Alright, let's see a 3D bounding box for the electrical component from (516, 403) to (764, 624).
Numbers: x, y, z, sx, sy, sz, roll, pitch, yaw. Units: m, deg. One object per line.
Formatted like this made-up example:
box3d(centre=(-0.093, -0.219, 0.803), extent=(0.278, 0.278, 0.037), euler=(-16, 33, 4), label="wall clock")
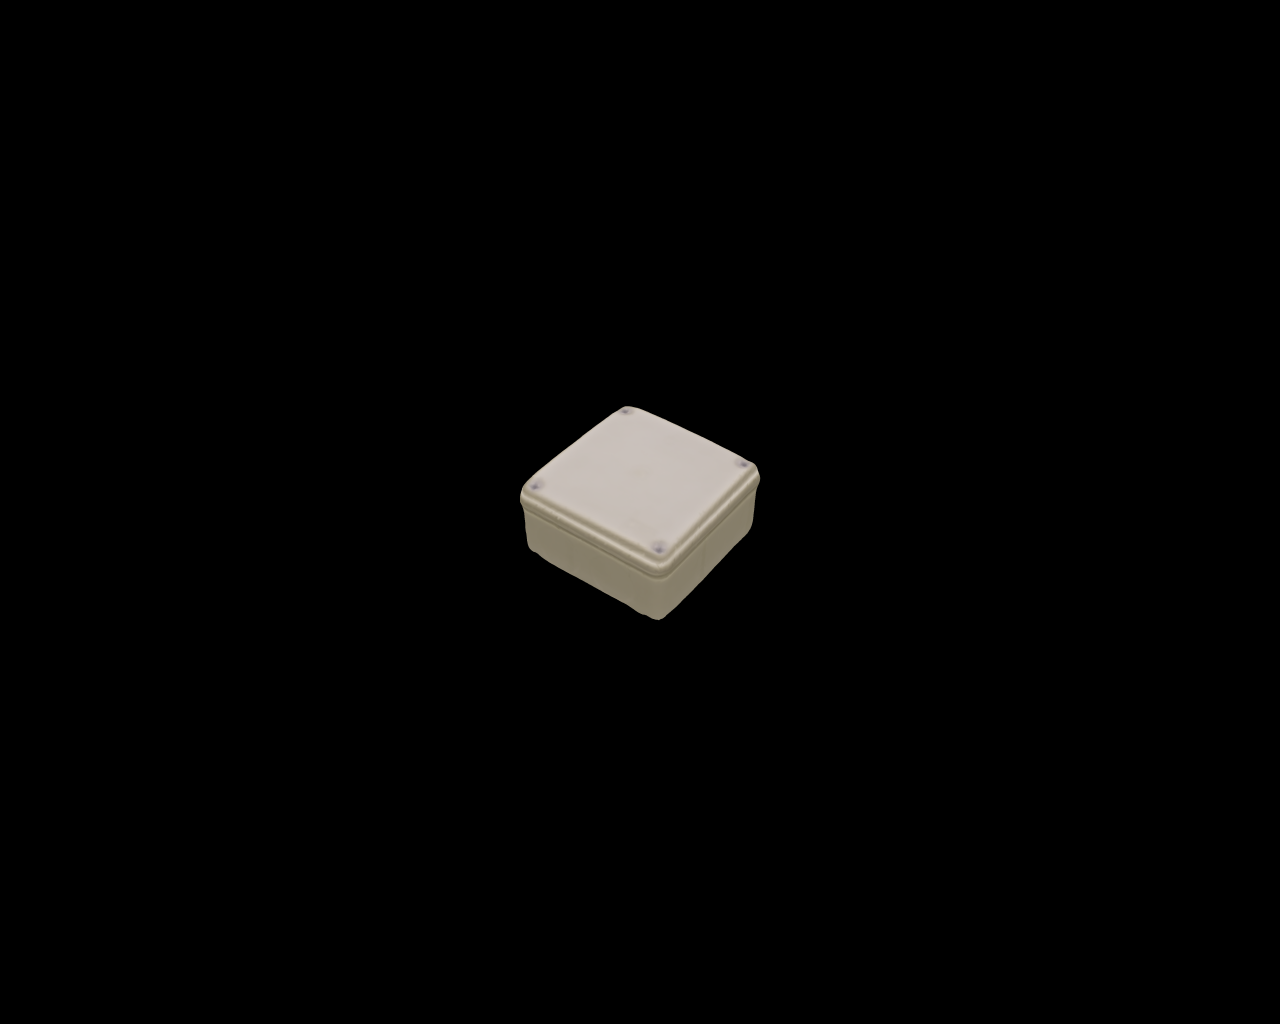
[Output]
box3d(centre=(0.001, -0.003, 0.650), extent=(0.109, 0.056, 0.109), euler=(27, 50, 26), label="electrical component")
